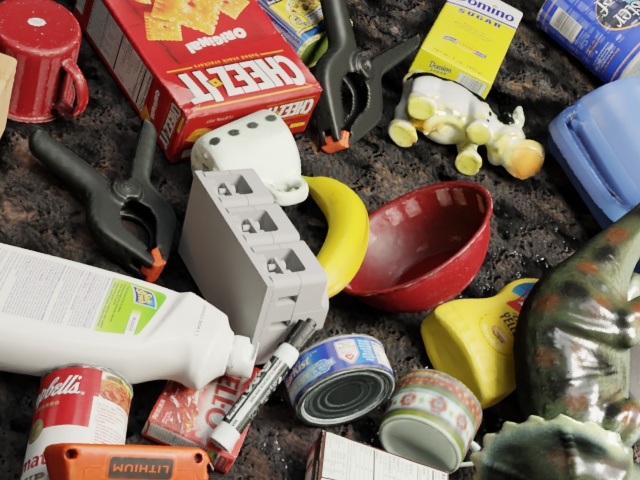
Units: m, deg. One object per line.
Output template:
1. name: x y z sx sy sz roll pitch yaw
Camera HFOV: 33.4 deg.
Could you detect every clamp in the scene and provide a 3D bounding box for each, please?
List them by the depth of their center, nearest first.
1. clamp: -0.168 -0.042 0.943 0.120 0.039 0.171 -23 70 -32
2. clamp: 0.043 -0.180 1.130 0.164 0.036 0.210 26 61 -38

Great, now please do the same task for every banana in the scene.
1. banana: 0.011 -0.005 0.965 0.069 0.037 0.198 -13 33 4

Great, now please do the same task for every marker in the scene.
1. marker: -0.041 0.107 0.811 0.020 0.020 0.121 35 68 7

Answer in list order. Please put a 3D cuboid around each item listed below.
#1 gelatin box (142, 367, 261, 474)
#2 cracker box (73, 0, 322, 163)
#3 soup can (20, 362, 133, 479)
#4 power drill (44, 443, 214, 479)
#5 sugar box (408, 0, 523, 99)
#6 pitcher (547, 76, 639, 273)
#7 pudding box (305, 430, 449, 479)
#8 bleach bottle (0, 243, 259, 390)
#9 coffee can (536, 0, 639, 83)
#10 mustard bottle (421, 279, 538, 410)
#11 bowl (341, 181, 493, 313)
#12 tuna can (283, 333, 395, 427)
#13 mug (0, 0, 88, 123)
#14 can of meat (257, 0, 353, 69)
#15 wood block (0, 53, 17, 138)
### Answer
1. gelatin box: -0.088 0.127 0.836 0.073 0.030 0.089 26 46 -2
2. cracker box: -0.123 -0.191 1.069 0.163 0.072 0.214 -18 61 -35
3. soup can: -0.172 0.147 0.754 0.068 0.069 0.102 13 47 -14
4. power drill: -0.138 0.222 0.664 0.184 0.057 0.187 7 76 -30
5. sugar box: 0.175 -0.236 1.262 0.093 0.048 0.176 28 47 0
6. pitcher: 0.341 -0.042 1.112 0.149 0.145 0.243 -21 62 -3
7. pudding box: 0.043 0.203 0.814 0.113 0.039 0.090 22 33 -8
8. bleach bottle: -0.172 0.068 0.802 0.251 0.068 0.102 14 45 -2
9. coffee can: 0.355 -0.263 1.326 0.102 0.103 0.140 -29 67 -39
10. mustard bottle: 0.189 0.085 0.979 0.191 0.058 0.096 -15 63 -34
11. bowl: 0.090 0.016 0.959 0.055 0.162 0.162 58 40 -25
12. tuna can: 0.016 0.113 0.855 0.086 0.086 0.034 0 49 -25
13. mug: -0.256 -0.160 0.975 0.117 0.082 0.093 42 47 14
14. can of meat: -0.025 -0.235 1.164 0.084 0.058 0.101 43 48 12
15. wood block: -0.323 -0.065 0.856 0.090 0.091 0.206 17 47 -9
